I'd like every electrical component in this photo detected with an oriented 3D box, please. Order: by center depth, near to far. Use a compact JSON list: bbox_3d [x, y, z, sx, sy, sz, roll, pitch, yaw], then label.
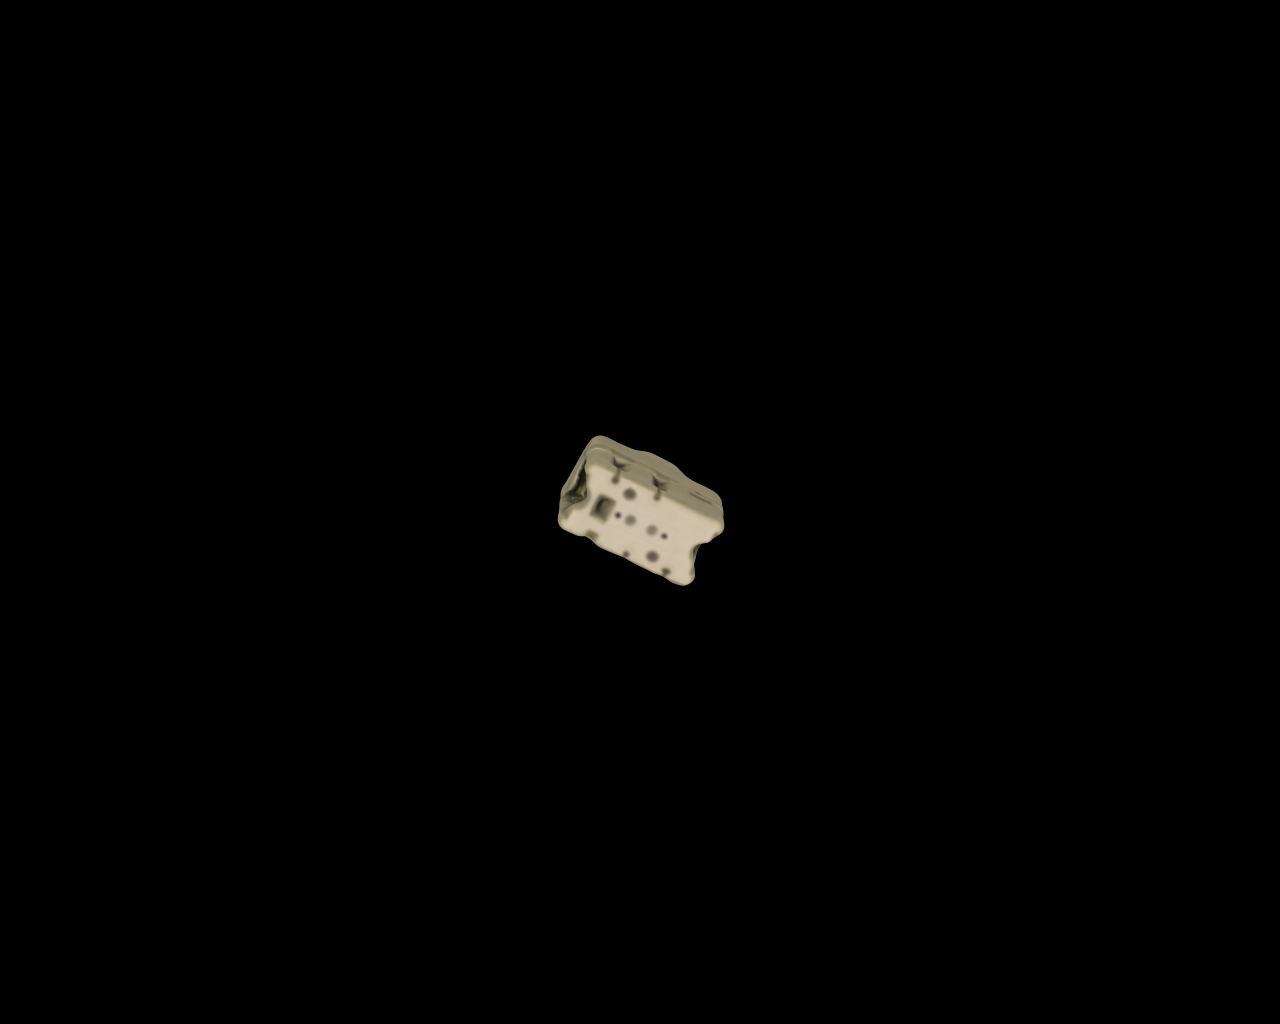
[{"bbox_3d":[0.001,-0.003,0.650,0.089,0.050,0.056,26,21,-11],"label":"electrical component"}]
